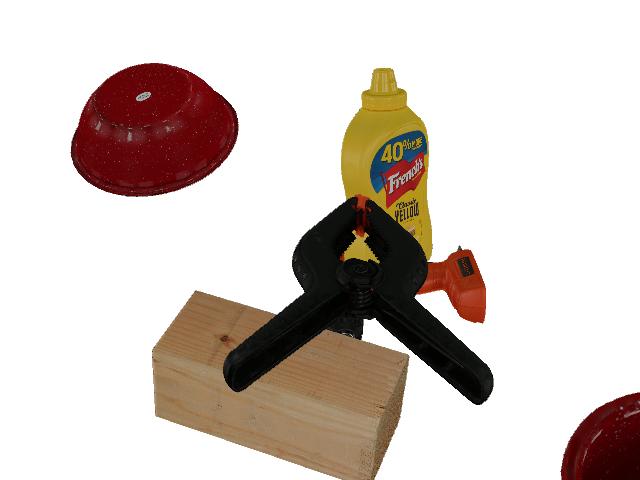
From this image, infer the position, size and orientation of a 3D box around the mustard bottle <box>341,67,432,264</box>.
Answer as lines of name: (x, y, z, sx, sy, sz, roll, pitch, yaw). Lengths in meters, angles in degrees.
mustard bottle: (0.061, -0.063, 0.982, 0.096, 0.192, 0.058, -20, 26, -39)

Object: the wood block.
wood block: (-0.035, 0.129, 0.947, 0.206, 0.090, 0.090, 16, 41, 15)

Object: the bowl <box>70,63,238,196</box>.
bowl: (-0.160, -0.116, 0.995, 0.162, 0.162, 0.055, 0, -42, 7)

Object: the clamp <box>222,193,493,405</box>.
clamp: (0.036, 0.037, 0.720, 0.164, 0.036, 0.210, 8, 35, 6)

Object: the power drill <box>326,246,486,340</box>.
power drill: (0.091, 0.062, 1.222, 0.187, 0.057, 0.184, -2, 28, -1)

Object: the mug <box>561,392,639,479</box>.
mug: (0.137, 0.113, 0.365, 0.117, 0.081, 0.093, 5, 37, 8)
